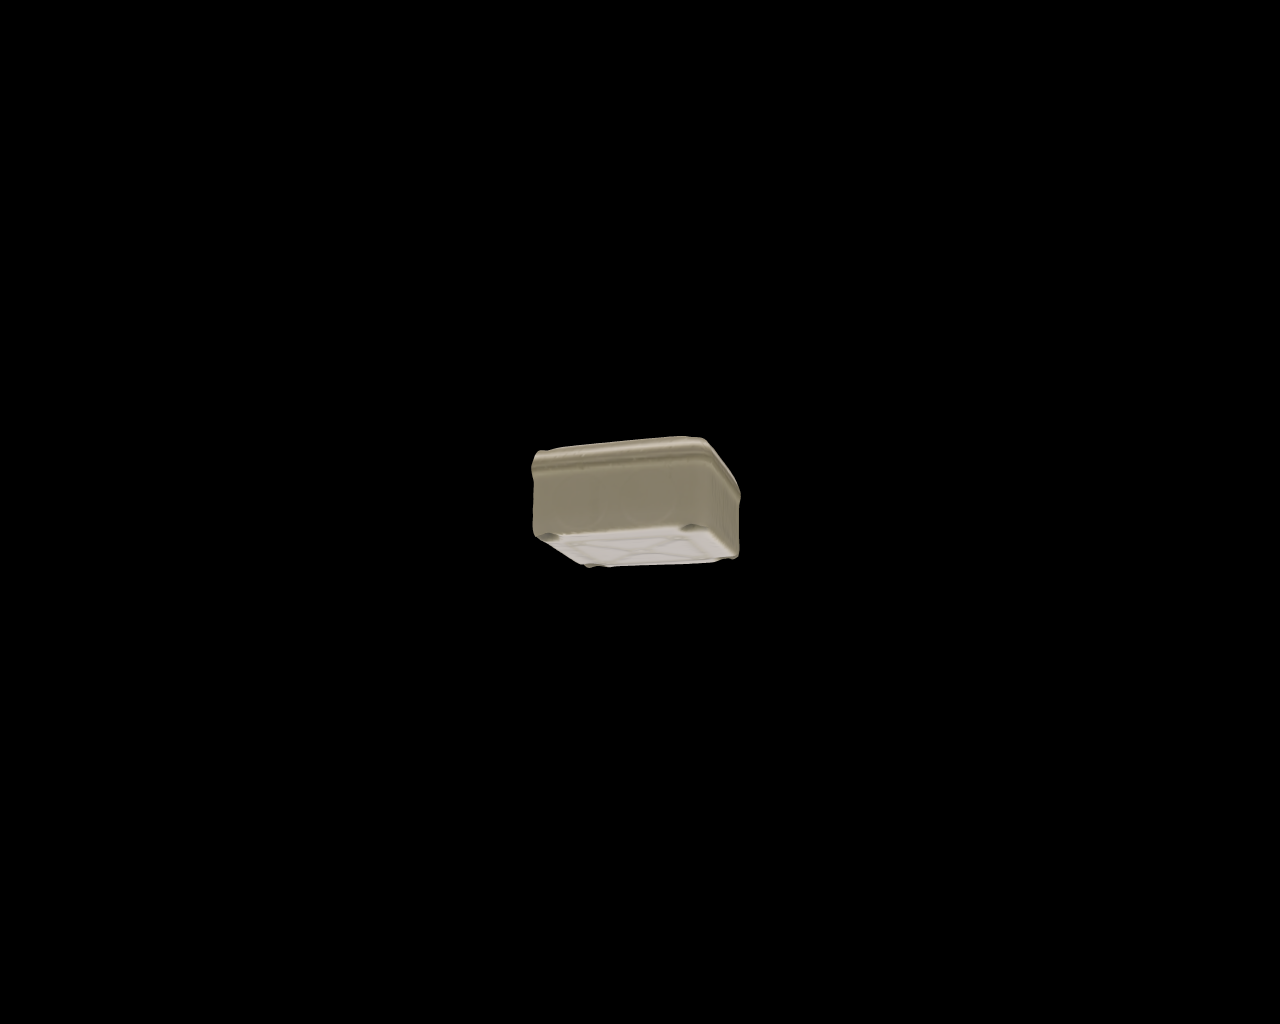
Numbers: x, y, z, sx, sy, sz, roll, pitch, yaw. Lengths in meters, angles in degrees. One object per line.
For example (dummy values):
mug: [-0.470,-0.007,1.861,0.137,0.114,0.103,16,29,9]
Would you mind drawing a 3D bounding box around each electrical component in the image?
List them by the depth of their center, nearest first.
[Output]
electrical component: [0.001,-0.003,0.650,0.109,0.056,0.108,-4,-14,15]
